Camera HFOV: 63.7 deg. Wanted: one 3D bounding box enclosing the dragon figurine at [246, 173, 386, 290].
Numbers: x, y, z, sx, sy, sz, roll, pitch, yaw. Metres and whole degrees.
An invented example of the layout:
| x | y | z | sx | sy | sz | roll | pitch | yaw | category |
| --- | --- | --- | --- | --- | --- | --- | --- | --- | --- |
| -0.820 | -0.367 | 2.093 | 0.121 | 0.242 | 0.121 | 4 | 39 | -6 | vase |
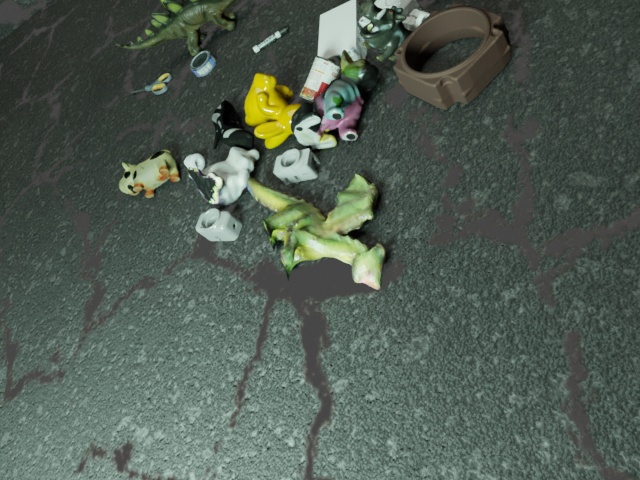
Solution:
| x | y | z | sx | sy | sz | roll | pitch | yaw | category |
| --- | --- | --- | --- | --- | --- | --- | --- | --- | --- |
| 0.003 | -0.052 | 1.032 | 0.243 | 0.119 | 0.419 | -25 | 50 | -4 | dragon figurine |

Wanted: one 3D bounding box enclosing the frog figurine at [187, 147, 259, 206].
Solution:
| x | y | z | sx | sy | sz | roll | pitch | yaw | category |
| --- | --- | --- | --- | --- | --- | --- | --- | --- | --- |
| -0.216 | -0.157 | 1.246 | 0.137 | 0.121 | 0.162 | 0 | 26 | 44 | frog figurine |
